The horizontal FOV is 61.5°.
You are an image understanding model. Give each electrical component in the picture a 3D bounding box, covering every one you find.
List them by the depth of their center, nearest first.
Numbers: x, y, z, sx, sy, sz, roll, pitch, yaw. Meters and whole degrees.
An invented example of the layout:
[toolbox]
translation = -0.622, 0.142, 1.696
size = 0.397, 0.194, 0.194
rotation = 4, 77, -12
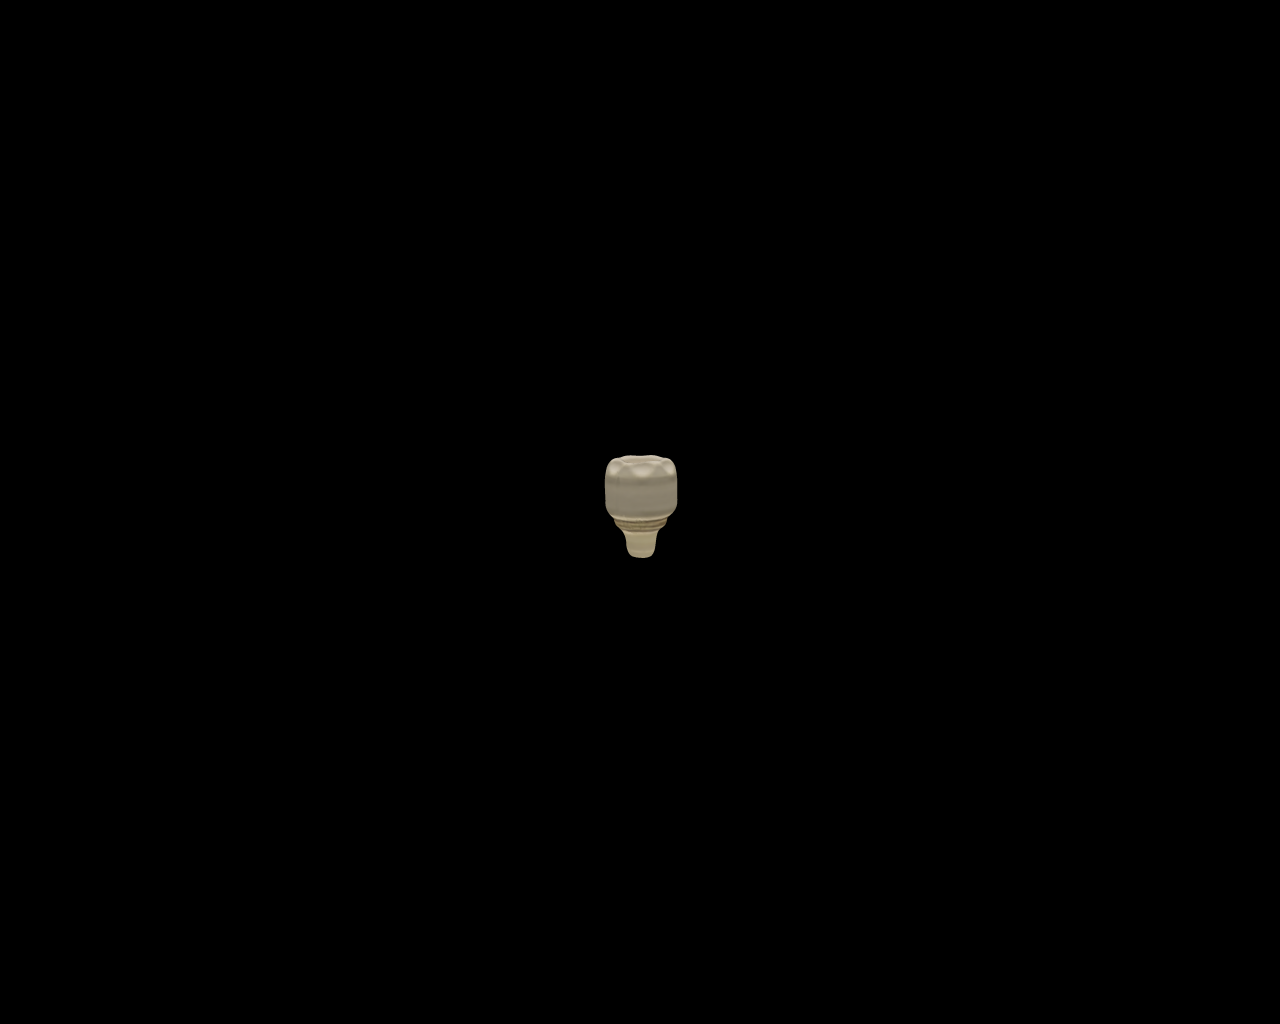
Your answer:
[electrical component]
translation = 0.001, -0.003, 0.650
size = 0.043, 0.062, 0.043
rotation = 0, 11, 0
